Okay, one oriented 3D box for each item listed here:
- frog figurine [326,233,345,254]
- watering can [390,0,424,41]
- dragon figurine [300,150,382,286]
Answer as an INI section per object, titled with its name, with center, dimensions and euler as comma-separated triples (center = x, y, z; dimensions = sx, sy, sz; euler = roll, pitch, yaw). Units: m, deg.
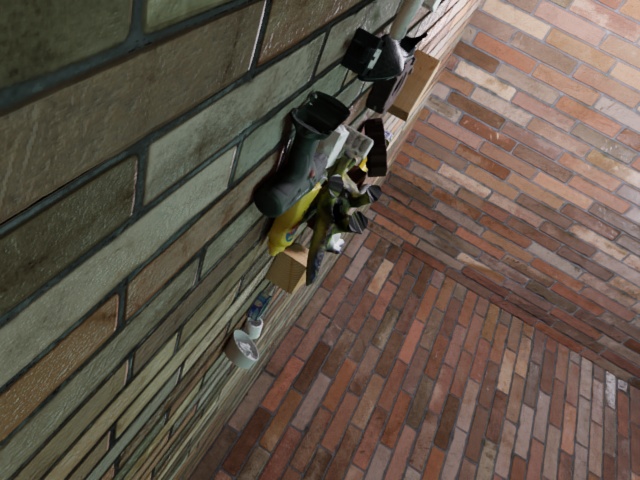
[frog figurine]
center = 0.035, -0.041, 1.895
dimensions = 0.122, 0.157, 0.139
euler = 1, 21, 31
[watering can]
center = 0.222, -0.518, 0.924
dimensions = 0.104, 0.343, 0.227
euler = 30, 19, 6
[dragon figurine]
center = 0.004, -0.059, 1.168
dimensions = 0.121, 0.418, 0.240
euler = 40, -30, -17
